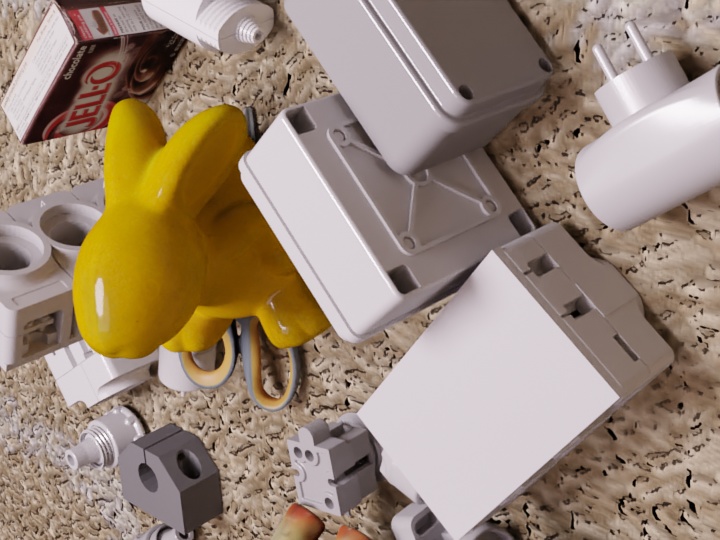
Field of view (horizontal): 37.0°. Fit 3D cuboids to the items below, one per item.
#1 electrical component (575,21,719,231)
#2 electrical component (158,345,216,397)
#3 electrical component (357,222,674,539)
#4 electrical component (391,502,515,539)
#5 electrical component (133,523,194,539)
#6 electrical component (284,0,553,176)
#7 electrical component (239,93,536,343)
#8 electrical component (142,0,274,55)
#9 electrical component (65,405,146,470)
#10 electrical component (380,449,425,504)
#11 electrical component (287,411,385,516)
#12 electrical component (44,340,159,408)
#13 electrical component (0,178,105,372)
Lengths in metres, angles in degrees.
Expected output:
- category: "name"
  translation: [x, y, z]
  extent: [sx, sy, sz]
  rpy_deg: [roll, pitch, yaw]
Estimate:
- category: "electrical component"
  translation: [0.127, -0.067, 0.460]
  extent: [0.077, 0.044, 0.079]
  rpy_deg: [-32, 84, 48]
- category: "electrical component"
  translation: [-0.122, 0.050, 0.762]
  extent: [0.040, 0.040, 0.078]
  rpy_deg: [30, 127, 33]
- category: "electrical component"
  translation: [0.077, 0.058, 0.552]
  extent: [0.089, 0.062, 0.150]
  rpy_deg: [51, 135, 16]
- category: "electrical component"
  translation: [0.058, 0.175, 0.626]
  extent: [0.057, 0.058, 0.078]
  rpy_deg: [-13, 101, 49]
- category: "electrical component"
  translation: [-0.157, 0.226, 0.874]
  extent: [0.062, 0.048, 0.048]
  rpy_deg: [-44, 75, 39]
- category: "electrical component"
  translation: [0.028, -0.112, 0.514]
  extent: [0.113, 0.078, 0.057]
  rpy_deg: [57, 140, 10]
- category: "electrical component"
  translation: [0.014, -0.035, 0.537]
  extent: [0.108, 0.109, 0.056]
  rpy_deg: [57, 139, 9]
- category: "electrical component"
  translation: [-0.087, -0.153, 0.636]
  extent: [0.081, 0.043, 0.043]
  rpy_deg: [33, 128, 31]
- category: "electrical component"
  translation: [-0.209, 0.142, 0.874]
  extent: [0.048, 0.062, 0.048]
  rpy_deg: [20, 121, 38]
- category: "electrical component"
  translation: [0.046, 0.118, 0.624]
  extent: [0.062, 0.043, 0.043]
  rpy_deg: [35, 129, 28]
- category: "electrical component"
  translation: [-0.009, 0.117, 0.669]
  extent: [0.048, 0.055, 0.066]
  rpy_deg: [5, 111, 44]
- category: "electrical component"
  translation: [-0.200, 0.071, 0.843]
  extent: [0.089, 0.050, 0.055]
  rpy_deg: [-30, 85, 47]
- category: "electrical component"
  translation: [-0.196, -0.007, 0.730]
  extent: [0.089, 0.150, 0.061]
  rpy_deg: [40, 133, 26]
